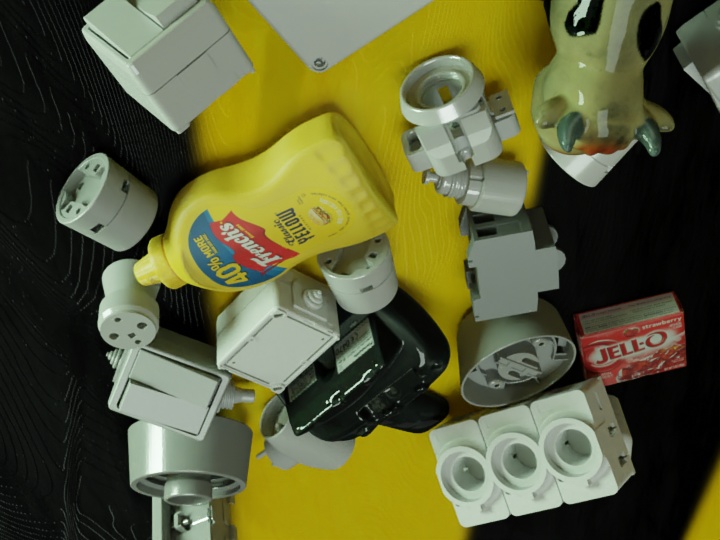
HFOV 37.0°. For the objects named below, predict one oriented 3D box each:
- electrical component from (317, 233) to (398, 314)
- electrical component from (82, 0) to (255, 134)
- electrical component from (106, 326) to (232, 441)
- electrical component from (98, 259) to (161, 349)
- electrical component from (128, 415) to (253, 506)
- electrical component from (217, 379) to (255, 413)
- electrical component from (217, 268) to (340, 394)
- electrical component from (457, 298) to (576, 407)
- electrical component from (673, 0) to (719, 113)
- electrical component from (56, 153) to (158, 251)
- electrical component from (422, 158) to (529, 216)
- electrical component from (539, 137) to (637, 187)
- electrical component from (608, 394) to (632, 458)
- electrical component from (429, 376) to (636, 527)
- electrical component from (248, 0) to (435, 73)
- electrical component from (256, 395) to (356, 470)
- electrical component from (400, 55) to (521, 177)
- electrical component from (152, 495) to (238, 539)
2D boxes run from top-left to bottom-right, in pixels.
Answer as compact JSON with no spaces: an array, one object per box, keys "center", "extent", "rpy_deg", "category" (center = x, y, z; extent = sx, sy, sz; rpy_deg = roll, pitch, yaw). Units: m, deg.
[{"center":[0.000,0.000,0.810],"extent":[0.055,0.055,0.047],"rpy_deg":[-14,138,5],"category":"electrical component"},{"center":[-0.119,-0.135,0.637],"extent":[0.062,0.096,0.061],"rpy_deg":[-42,132,-8],"category":"electrical component"},{"center":[-0.154,0.086,0.845],"extent":[0.096,0.061,0.061],"rpy_deg":[22,102,-11],"category":"electrical component"},{"center":[-0.173,0.026,0.809],"extent":[0.045,0.055,0.045],"rpy_deg":[-4,135,-4],"category":"electrical component"},{"center":[-0.147,0.169,0.927],"extent":[0.108,0.060,0.108],"rpy_deg":[-1,154,-1],"category":"electrical component"},{"center":[-0.120,0.104,0.908],"extent":[0.061,0.035,0.035],"rpy_deg":[6,133,-17],"category":"electrical component"},{"center":[-0.061,0.038,0.833],"extent":[0.062,0.061,0.096],"rpy_deg":[27,125,-30],"category":"electrical component"},{"center":[0.127,0.070,0.888],"extent":[0.099,0.064,0.099],"rpy_deg":[-4,135,-4],"category":"electrical component"},{"center":[0.251,-0.135,0.706],"extent":[0.061,0.061,0.096],"rpy_deg":[-34,129,24],"category":"electrical component"},{"center":[-0.173,-0.045,0.742],"extent":[0.055,0.055,0.047],"rpy_deg":[-34,133,24],"category":"electrical component"},{"center":[0.083,-0.062,0.769],"extent":[0.078,0.040,0.040],"rpy_deg":[7,133,-14],"category":"electrical component"},{"center":[0.159,-0.093,0.741],"extent":[0.055,0.055,0.047],"rpy_deg":[27,122,-30],"category":"electrical component"},{"center":[0.198,0.158,0.988],"extent":[0.095,0.059,0.053],"rpy_deg":[-9,135,1],"category":"electrical component"},{"center":[0.145,0.158,0.927],"extent":[0.150,0.089,0.062],"rpy_deg":[-21,177,30],"category":"electrical component"},{"center":[-0.016,-0.187,0.621],"extent":[0.109,0.056,0.109],"rpy_deg":[-29,131,20],"category":"electrical component"},{"center":[-0.059,0.152,0.958],"extent":[0.079,0.043,0.077],"rpy_deg":[-37,128,27],"category":"electrical component"},{"center":[0.061,-0.104,0.713],"extent":[0.078,0.058,0.057],"rpy_deg":[-20,136,12],"category":"electrical component"},{"center":[-0.150,0.241,0.977],"extent":[0.063,0.121,0.078],"rpy_deg":[-24,133,12],"category":"electrical component"}]
